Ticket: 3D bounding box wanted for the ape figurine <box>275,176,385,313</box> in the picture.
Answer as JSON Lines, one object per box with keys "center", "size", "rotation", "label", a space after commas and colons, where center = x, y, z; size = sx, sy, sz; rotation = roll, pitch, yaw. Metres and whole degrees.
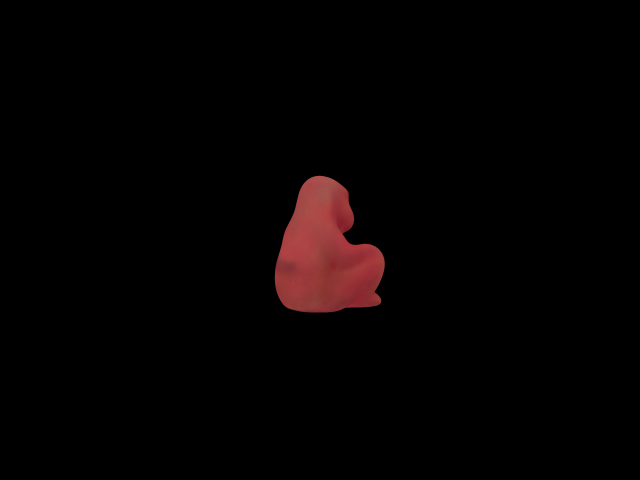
{"center": [0.004, 0.001, 0.400], "size": [0.076, 0.092, 0.077], "rotation": [-4, 7, -29], "label": "ape figurine"}
